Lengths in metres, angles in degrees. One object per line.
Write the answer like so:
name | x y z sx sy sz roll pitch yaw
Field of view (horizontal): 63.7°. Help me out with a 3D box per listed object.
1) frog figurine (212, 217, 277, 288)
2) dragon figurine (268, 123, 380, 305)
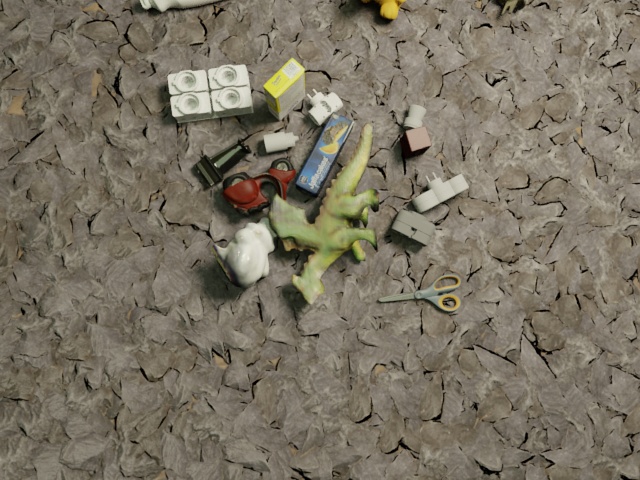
frog figurine | -0.153 0.030 1.183 0.160 0.124 0.135 -31 120 -13
dragon figurine | 0.004 -0.059 1.169 0.243 0.122 0.409 0 93 -6
